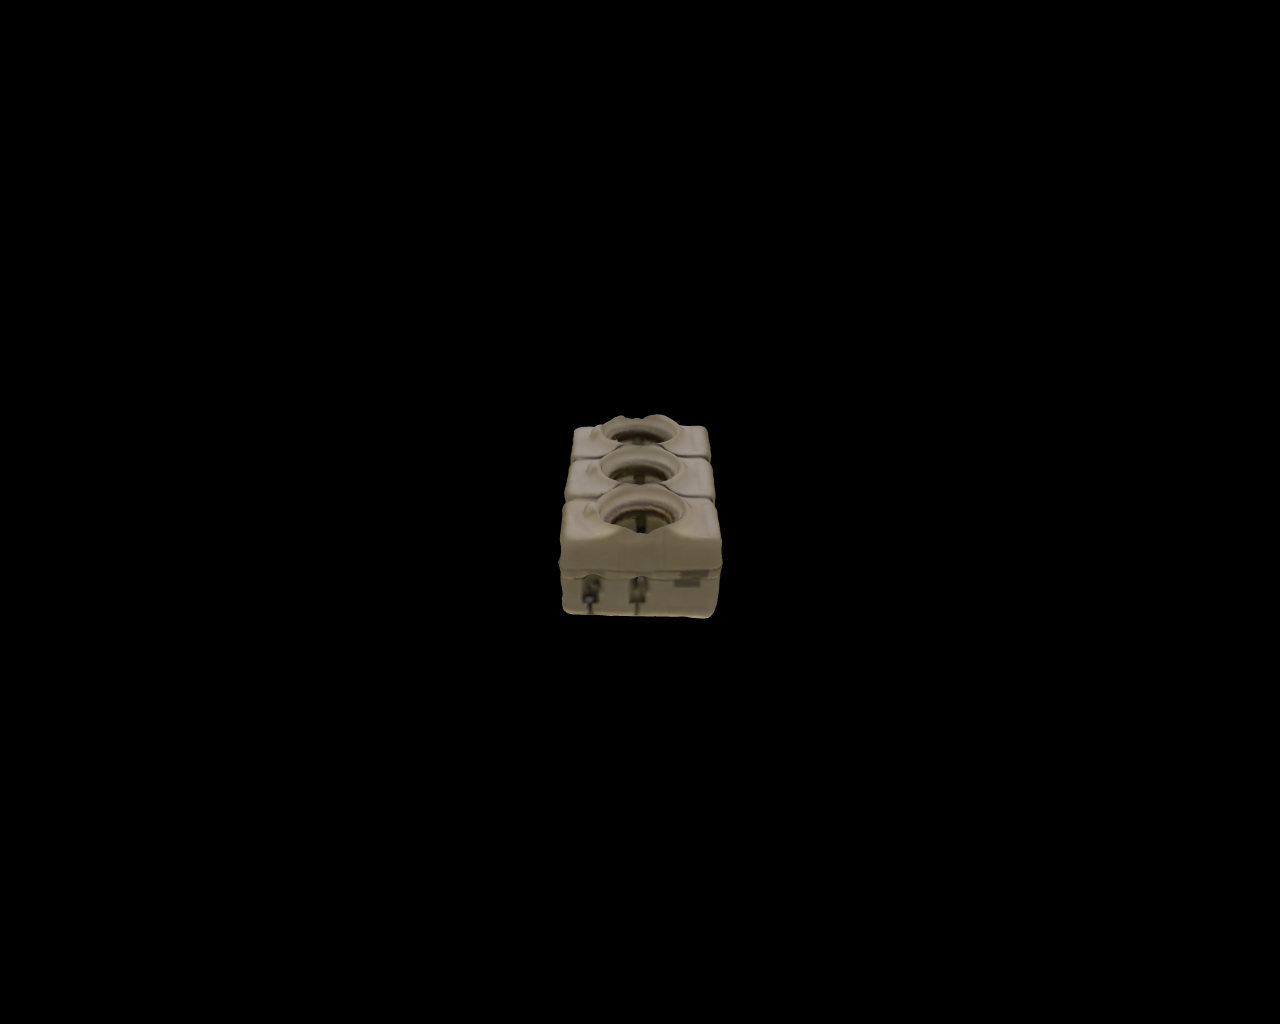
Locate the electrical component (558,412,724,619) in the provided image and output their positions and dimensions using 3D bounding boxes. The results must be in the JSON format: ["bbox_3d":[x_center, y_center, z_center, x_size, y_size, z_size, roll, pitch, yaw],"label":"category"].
[{"bbox_3d":[0.001,-0.003,0.650,0.089,0.061,0.150,0,29,0],"label":"electrical component"}]
